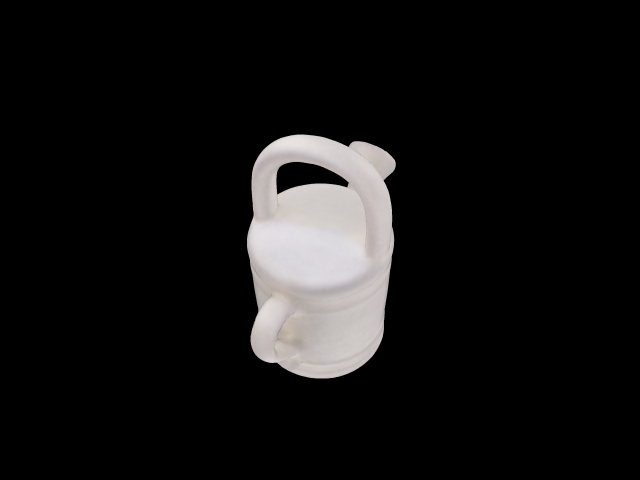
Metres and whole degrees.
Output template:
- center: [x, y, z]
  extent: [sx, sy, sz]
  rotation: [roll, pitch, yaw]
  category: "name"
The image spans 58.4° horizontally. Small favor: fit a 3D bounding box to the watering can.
- center: [0.002, 0.001, 0.401]
  extent: [0.101, 0.194, 0.173]
  rotation: [3, 49, 3]
  category: "watering can"
